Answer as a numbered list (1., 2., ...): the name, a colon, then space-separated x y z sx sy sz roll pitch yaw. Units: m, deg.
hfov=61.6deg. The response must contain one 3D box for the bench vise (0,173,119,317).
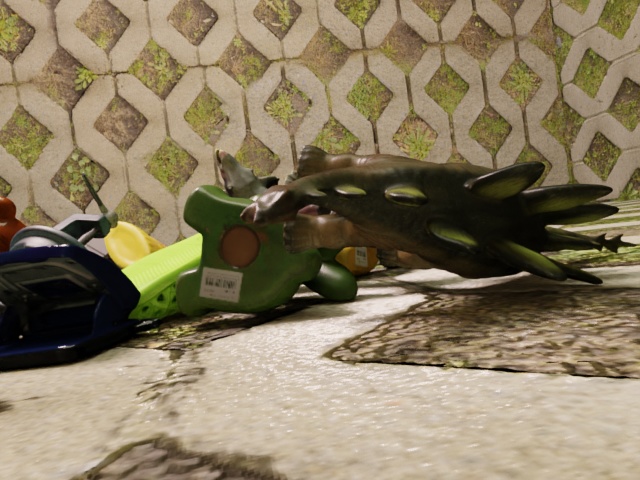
1. bench vise: -0.333 0.029 0.629 0.224 0.128 0.241 0 33 18

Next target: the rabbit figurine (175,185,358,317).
1. rabbit figurine: -0.043 0.010 0.536 0.159 0.121 0.170 -2 -3 10

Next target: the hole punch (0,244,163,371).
1. hole punch: -0.224 0.054 0.456 0.142 0.092 0.116 -12 -3 9

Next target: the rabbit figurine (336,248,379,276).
1. rabbit figurine: -0.002 -0.002 0.782 0.173 0.121 0.162 -8 -4 28

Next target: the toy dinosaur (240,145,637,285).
1. toy dinosaur: 0.135 -0.012 0.459 0.199 0.105 0.471 12 9 43

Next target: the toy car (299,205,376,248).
1. toy car: 0.015 -0.025 0.619 0.202 0.053 0.089 -11 40 43

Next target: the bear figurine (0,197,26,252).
1. bear figurine: -0.463 0.036 0.699 0.196 0.120 0.132 -48 31 -22

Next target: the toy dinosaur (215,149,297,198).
1. toy dinosaur: -0.008 -0.047 0.981 0.405 0.131 0.192 15 -5 -12
